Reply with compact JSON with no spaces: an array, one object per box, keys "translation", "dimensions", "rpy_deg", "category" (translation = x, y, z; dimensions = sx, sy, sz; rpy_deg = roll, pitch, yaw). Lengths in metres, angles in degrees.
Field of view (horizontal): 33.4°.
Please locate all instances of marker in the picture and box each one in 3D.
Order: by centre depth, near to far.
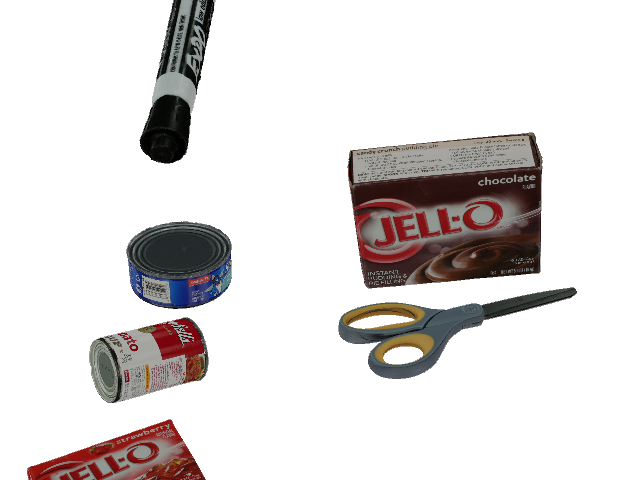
[{"translation":[-0.059,-0.076,0.454],"dimensions":[0.020,0.121,0.020],"rpy_deg":[1,-45,1],"category":"marker"}]

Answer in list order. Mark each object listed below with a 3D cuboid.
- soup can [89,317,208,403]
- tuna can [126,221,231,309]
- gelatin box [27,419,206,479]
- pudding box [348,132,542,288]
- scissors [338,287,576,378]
[{"translation":[-0.175,0.122,1.086],"dimensions":[0.102,0.068,0.069],"rpy_deg":[-11,7,-35],"category":"soup can"},{"translation":[-0.116,0.020,0.882],"dimensions":[0.086,0.034,0.086],"rpy_deg":[0,31,0],"category":"tuna can"},{"translation":[-0.112,0.142,0.597],"dimensions":[0.089,0.030,0.073],"rpy_deg":[-16,28,-20],"category":"gelatin box"},{"translation":[0.077,-0.017,0.648],"dimensions":[0.113,0.039,0.090],"rpy_deg":[-7,-44,4],"category":"pudding box"},{"translation":[0.116,0.072,0.847],"dimensions":[0.201,0.016,0.096],"rpy_deg":[-4,32,-2],"category":"scissors"}]
